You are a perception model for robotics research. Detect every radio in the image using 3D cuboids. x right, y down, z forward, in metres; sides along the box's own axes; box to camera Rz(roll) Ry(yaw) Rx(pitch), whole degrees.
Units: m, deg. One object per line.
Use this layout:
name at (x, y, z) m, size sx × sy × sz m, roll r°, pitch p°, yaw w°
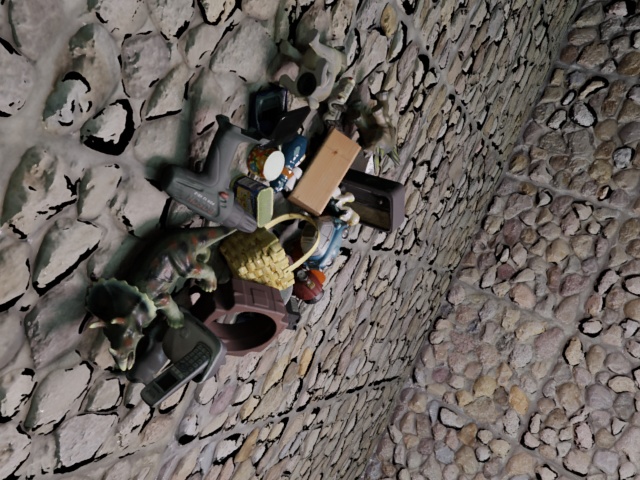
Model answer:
radio at (0.125, -0.117, 1.517) m, size 0.073 × 0.230 × 0.130 m, roll -40°, pitch 140°, yaw -44°

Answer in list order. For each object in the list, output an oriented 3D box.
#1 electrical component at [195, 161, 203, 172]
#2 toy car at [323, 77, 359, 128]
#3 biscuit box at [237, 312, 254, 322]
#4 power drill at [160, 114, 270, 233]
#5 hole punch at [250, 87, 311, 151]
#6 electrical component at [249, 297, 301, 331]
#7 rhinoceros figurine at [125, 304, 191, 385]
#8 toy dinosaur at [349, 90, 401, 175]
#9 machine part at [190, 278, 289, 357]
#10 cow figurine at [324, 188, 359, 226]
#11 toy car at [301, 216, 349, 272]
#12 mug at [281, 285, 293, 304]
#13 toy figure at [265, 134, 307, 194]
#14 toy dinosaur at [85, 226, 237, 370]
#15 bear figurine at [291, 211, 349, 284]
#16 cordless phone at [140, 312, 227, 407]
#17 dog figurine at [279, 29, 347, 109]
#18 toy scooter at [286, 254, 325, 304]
electrical component at (-0.229, -0.113, 1.115) m, size 0.078 × 0.045 × 0.102 m, roll -17°, pitch 126°, yaw -56°
toy car at (0.047, -0.335, 1.313) m, size 0.073 × 0.056 × 0.201 m, roll -61°, pitch -178°, yaw -8°
biscuit box at (-0.149, 0.224, 1.508) m, size 0.202 × 0.063 × 0.059 m, roll -13°, pitch 123°, yaw -56°
power drill at (-0.182, -0.131, 1.065) m, size 0.232 × 0.086 × 0.207 m, roll 21°, pitch 112°, yaw -36°
hole punch at (-0.100, -0.268, 1.185) m, size 0.142 × 0.092 × 0.115 m, roll -35°, pitch 167°, yaw -46°
electrical component at (-0.124, 0.187, 1.443) m, size 0.115 × 0.134 × 0.058 m, roll -108°, pitch -146°, yaw -67°
rhinoceros figurine at (-0.350, 0.227, 1.173) m, size 0.190 × 0.073 × 0.112 m, roll -55°, pitch 140°, yaw -13°
toy dinosaur at (0.155, -0.294, 1.457) m, size 0.471 × 0.105 × 0.198 m, roll -68°, pitch 144°, yaw -60°
machine part at (-0.193, 0.182, 1.254) m, size 0.201 × 0.087 × 0.201 m, roll 17°, pitch 129°, yaw -33°
cow figurine at (0.038, -0.103, 1.470) m, size 0.098 × 0.167 × 0.068 m, roll -32°, pitch -177°, yaw -31°
toy car at (-0.003, -0.004, 1.398) m, size 0.102 × 0.109 × 0.161 m, roll 47°, pitch 61°, yaw -44°
mug at (-0.144, 0.130, 1.390) m, size 0.109 × 0.107 × 0.080 m, roll -36°, pitch 142°, yaw -43°
toy figure at (-0.080, -0.182, 1.291) m, size 0.154 × 0.064 × 0.057 m, roll -64°, pitch 166°, yaw -1°
toy dinosaur at (-0.305, 0.057, 1.064) m, size 0.405 × 0.131 × 0.192 m, roll -58°, pitch 152°, yaw -24°
bear figurine at (0.000, 0.010, 1.534) m, size 0.196 × 0.120 × 0.131 m, roll -53°, pitch 154°, yaw -31°
cordless phone at (-0.291, 0.243, 1.070) m, size 0.184 × 0.147 × 0.088 m, roll -35°, pitch 142°, yaw -34°
dog figurine at (0.010, -0.364, 1.201) m, size 0.190 × 0.121 × 0.172 m, roll -2°, pitch 94°, yaw -59°
toy scooter at (-0.069, 0.097, 1.451) m, size 0.075 × 0.184 × 0.135 m, roll -40°, pitch 120°, yaw -21°
